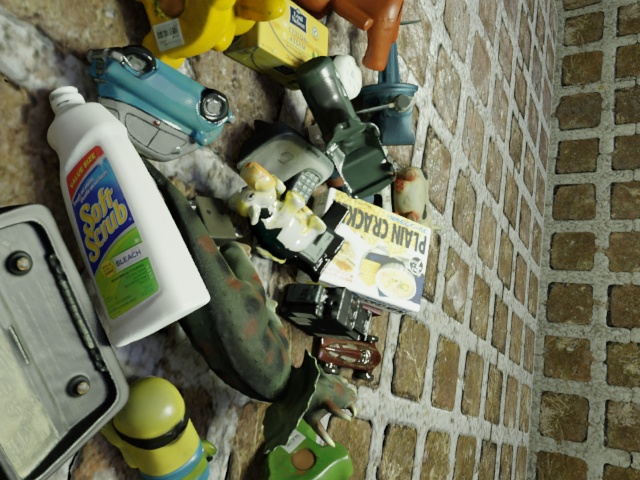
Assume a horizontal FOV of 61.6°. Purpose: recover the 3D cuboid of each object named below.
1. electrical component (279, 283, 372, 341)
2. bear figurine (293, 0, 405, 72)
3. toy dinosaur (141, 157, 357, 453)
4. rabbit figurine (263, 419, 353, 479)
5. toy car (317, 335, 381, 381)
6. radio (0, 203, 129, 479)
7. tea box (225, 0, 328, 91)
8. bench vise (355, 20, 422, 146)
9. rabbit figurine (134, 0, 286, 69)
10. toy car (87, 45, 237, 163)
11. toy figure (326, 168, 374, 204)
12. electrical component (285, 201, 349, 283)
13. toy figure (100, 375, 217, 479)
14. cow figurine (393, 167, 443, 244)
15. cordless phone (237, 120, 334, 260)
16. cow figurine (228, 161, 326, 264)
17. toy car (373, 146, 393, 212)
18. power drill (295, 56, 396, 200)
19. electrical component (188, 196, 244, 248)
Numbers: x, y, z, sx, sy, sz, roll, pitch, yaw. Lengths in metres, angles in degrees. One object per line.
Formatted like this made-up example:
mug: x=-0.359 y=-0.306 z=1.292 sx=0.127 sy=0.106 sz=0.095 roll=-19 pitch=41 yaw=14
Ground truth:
electrical component: x=0.005 y=0.112 z=0.856 sx=0.134 sy=0.115 sz=0.058 roll=46 pitch=51 yaw=-49
bear figurine: x=0.035 y=-0.379 z=0.886 sx=0.131 sy=0.196 sz=0.120 roll=95 pitch=11 yaw=-56
toy dinosaur: x=-0.093 y=0.104 z=0.617 sx=0.131 sy=0.192 sz=0.404 roll=-36 pitch=126 yaw=-6
rabbit figurine: x=-0.028 y=0.391 z=0.810 sx=0.159 sy=0.121 sz=0.170 roll=-41 pitch=138 yaw=-45
toy car: x=0.059 y=0.211 z=0.997 sx=0.202 sy=0.053 sz=0.089 roll=30 pitch=68 yaw=-54
radio: x=-0.269 y=0.088 z=0.474 sx=0.131 sy=0.073 sz=0.229 roll=-40 pitch=123 yaw=-49
tea box: x=-0.060 y=-0.297 z=0.803 sx=0.169 sy=0.068 sz=0.098 roll=5 pitch=86 yaw=-56
bench vise: x=0.129 y=-0.294 z=1.006 sx=0.223 sy=0.129 sz=0.240 roll=-29 pitch=118 yaw=-81
rabbit figurine: x=-0.125 y=-0.289 z=0.647 sx=0.121 sy=0.162 sz=0.173 roll=69 pitch=23 yaw=-10
toy car: x=-0.181 y=-0.139 z=0.590 sx=0.161 sy=0.109 sz=0.103 roll=23 pitch=88 yaw=-46
toy figure: x=0.041 y=-0.108 z=0.961 sx=0.154 sy=0.064 sz=0.058 roll=42 pitch=20 yaw=-43
electrical component: x=-0.002 y=-0.003 z=0.831 sx=0.119 sy=0.075 sz=0.047 roll=-59 pitch=177 yaw=-19
toy figure: x=-0.171 y=0.232 z=0.609 sx=0.082 sy=0.089 sz=0.180 roll=-49 pitch=127 yaw=-54
cow figurine: x=0.213 y=-0.068 z=1.209 sx=0.127 sy=0.086 sz=0.194 roll=-18 pitch=104 yaw=-49
cordless phone: x=-0.071 y=-0.069 z=0.787 sx=0.146 sy=0.089 sz=0.184 roll=28 pitch=86 yaw=-54
cow figurine: x=-0.069 y=-0.034 z=0.721 sx=0.098 sy=0.068 sz=0.167 roll=-47 pitch=141 yaw=1
toy car: x=0.104 y=-0.087 z=1.045 sx=0.056 sy=0.074 sz=0.201 roll=-15 pitch=103 yaw=-56
power drill: x=0.045 y=-0.144 z=0.787 sx=0.207 sy=0.086 sz=0.231 roll=-99 pitch=163 yaw=-54
electrical component: x=-0.147 y=-0.014 z=0.693 sx=0.102 sy=0.045 sz=0.078 roll=-9 pitch=68 yaw=-59
